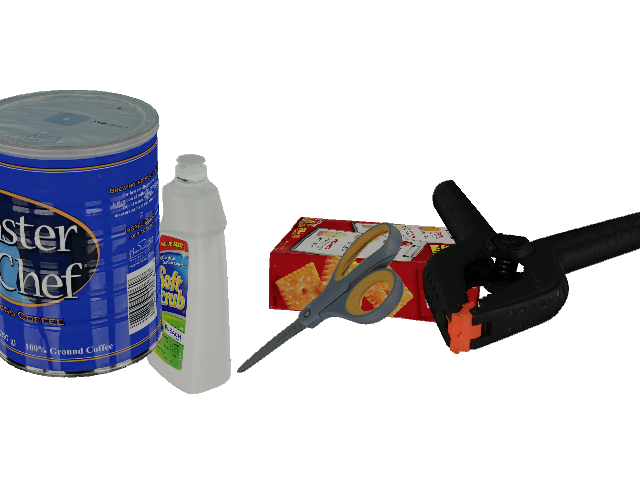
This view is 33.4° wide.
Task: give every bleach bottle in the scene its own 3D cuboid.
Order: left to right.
[{"bbox_3d":[-0.137,0.029,1.103,0.067,0.251,0.103,-17,33,-34],"label":"bleach bottle"}]

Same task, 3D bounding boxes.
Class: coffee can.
[{"bbox_3d":[-0.144,-0.006,0.624,0.103,0.140,0.103,2,25,-1],"label":"coffee can"}]

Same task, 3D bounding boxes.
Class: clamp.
[{"bbox_3d":[0.119,0.012,0.729,0.165,0.036,0.209,14,30,29],"label":"clamp"}]

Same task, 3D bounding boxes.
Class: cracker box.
[{"bbox_3d":[0.065,0.031,1.144,0.214,0.072,0.164,5,14,9],"label":"cracker box"}]

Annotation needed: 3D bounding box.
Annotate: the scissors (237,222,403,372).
[{"bbox_3d":[0.003,0.070,0.900,0.016,0.202,0.096,31,19,-33],"label":"scissors"}]
